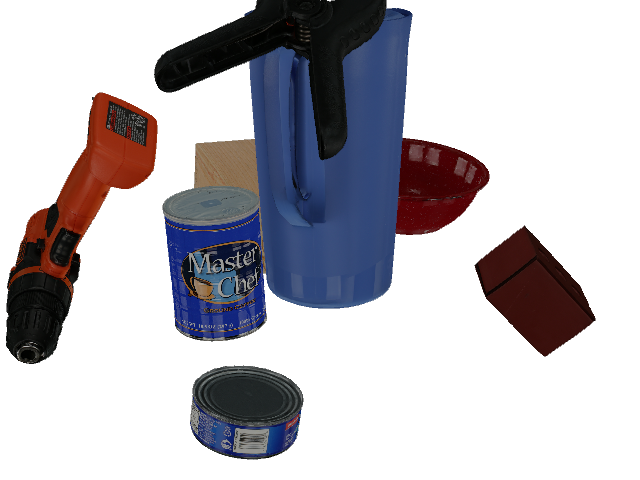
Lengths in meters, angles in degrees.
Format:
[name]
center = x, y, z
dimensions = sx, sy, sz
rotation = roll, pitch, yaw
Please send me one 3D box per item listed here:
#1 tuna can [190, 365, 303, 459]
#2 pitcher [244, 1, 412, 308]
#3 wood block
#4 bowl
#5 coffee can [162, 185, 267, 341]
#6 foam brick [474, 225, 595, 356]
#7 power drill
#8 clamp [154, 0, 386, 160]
[tuna can]
center = -0.057, 0.132, 0.824
dimensions = 0.086, 0.034, 0.086
rotation = 7, 22, -3
[pitcher]
center = 0.002, -0.069, 0.872
dimensions = 0.149, 0.243, 0.145
rotation = -9, 20, -23
[wood block]
center = -0.087, -0.046, 1.330
dimensions = 0.090, 0.090, 0.206
rotation = -6, 29, -21
[bowl]
center = 0.081, -0.049, 1.041
dimensions = 0.162, 0.055, 0.162
rotation = 3, 25, -2
[coffee can]
center = -0.113, 0.023, 1.154
dimensions = 0.103, 0.140, 0.103
rotation = -2, 23, 1
[foam brick]
center = 0.166, 0.040, 0.826
dimensions = 0.051, 0.078, 0.053
rotation = -39, 23, 17
[power drill]
center = -0.199, -0.013, 0.866
dimensions = 0.057, 0.188, 0.184
rotation = 25, 28, -24
[clamp]
center = -0.004, -0.122, 0.641
dimensions = 0.120, 0.171, 0.039
rotation = 35, -26, 11
